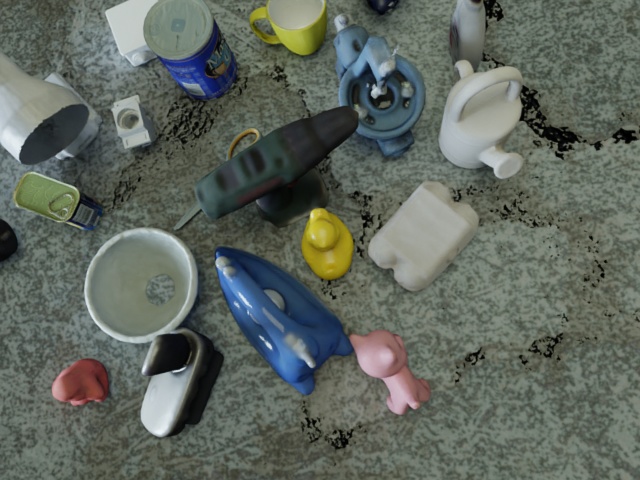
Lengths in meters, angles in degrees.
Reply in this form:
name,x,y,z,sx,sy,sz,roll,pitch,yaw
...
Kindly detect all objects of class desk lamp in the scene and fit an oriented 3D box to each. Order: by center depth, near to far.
name,x,y,z,sx,sy,sz,roll,pitch,yaw
desk lamp,-0.419,-0.194,0.843,0.203,0.213,0.118,44,87,13

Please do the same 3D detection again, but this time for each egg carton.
name,x,y,z,sx,sy,sz,roll,pitch,yaw
egg carton,0.148,-0.005,0.813,0.107,0.069,0.150,40,86,13

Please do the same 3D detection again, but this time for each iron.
name,x,y,z,sx,sy,sz,roll,pitch,yaw
iron,-0.077,0.088,0.783,0.119,0.141,0.258,-45,77,-3

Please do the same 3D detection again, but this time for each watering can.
name,x,y,z,sx,sy,sz,roll,pitch,yaw
watering can,0.223,-0.168,0.773,0.101,0.194,0.172,-40,77,-2

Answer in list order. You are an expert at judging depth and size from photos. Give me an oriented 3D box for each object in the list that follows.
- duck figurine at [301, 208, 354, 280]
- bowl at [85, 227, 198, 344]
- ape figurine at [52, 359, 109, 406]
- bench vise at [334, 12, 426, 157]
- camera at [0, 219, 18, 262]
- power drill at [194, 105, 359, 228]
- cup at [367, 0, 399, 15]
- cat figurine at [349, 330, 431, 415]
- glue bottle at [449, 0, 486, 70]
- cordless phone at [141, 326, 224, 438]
name,x,y,z,sx,sy,sz,roll,pitch,yaw
duck figurine,0.008,0.003,0.819,0.077,0.086,0.104,-12,77,4
bowl,-0.250,0.069,0.841,0.167,0.075,0.167,-1,78,6
ape figurine,-0.346,0.208,0.816,0.077,0.092,0.076,22,82,11
bench vise,0.061,-0.231,0.791,0.121,0.220,0.207,-42,77,-3
camera,-0.541,0.030,0.870,0.137,0.101,0.143,-21,77,2
power drill,-0.047,-0.089,0.781,0.229,0.208,0.075,-26,77,1
cup,0.098,-0.386,0.882,0.091,0.095,0.118,0,79,7
cat figurine,0.094,0.170,0.759,0.067,0.118,0.127,-33,77,-1
glue bottle,0.212,-0.310,0.813,0.037,0.173,0.078,-14,77,4
cordless phone,-0.208,0.187,0.756,0.094,0.185,0.148,15,81,10
